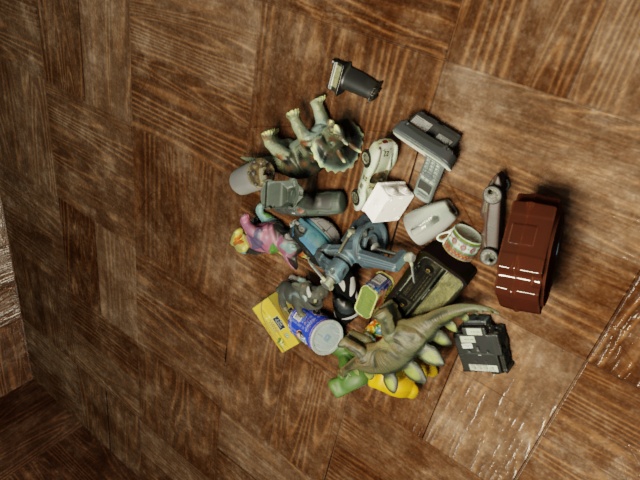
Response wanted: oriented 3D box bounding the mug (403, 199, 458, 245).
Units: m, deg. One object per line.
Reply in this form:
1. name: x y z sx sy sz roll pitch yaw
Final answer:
1. mug: 0.248 -0.045 1.200 0.107 0.109 0.081 -33 83 29

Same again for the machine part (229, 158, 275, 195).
1. machine part: -0.179 -0.164 1.402 0.243 0.079 0.079 -1 113 66

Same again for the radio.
1. radio: 0.256 0.119 1.289 0.131 0.073 0.229 41 130 15

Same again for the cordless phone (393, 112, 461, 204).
1. cordless phone: 0.219 -0.173 1.183 0.147 0.089 0.184 37 148 19

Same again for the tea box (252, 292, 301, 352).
1. tea box: -0.119 0.249 1.653 0.169 0.068 0.098 55 133 4

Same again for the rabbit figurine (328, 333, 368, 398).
1. rabbit figurine: 0.077 0.334 1.513 0.159 0.121 0.170 -42 69 39

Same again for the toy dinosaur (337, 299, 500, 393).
1. toy dinosaur: 0.200 0.240 1.279 0.198 0.105 0.471 50 127 4

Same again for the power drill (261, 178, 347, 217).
1. power drill: -0.064 -0.096 1.355 0.232 0.207 0.086 1 79 27

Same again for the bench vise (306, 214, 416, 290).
1. bench vise: 0.108 0.036 1.264 0.241 0.223 0.128 14 137 41

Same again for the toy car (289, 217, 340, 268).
1. toy car: -0.003 -0.004 1.413 0.161 0.103 0.109 50 166 -2

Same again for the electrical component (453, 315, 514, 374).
1. electrical component: 0.382 0.243 1.262 0.115 0.058 0.134 -6 107 38

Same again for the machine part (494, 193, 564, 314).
1. machine part: 0.402 0.028 1.023 0.087 0.201 0.201 12 163 26

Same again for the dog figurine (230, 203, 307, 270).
1. dog figurine: -0.135 0.012 1.527 0.219 0.108 0.191 41 130 12

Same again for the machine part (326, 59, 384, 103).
1. machine part: 0.077 -0.357 1.225 0.139 0.039 0.084 29 118 27

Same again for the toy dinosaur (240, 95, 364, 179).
1. toy dinosaur: -0.041 -0.219 1.337 0.405 0.131 0.192 -26 95 51

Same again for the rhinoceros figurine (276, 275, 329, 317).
1. rhinoceros figurine: -0.046 0.148 1.478 0.190 0.073 0.112 -1 104 52

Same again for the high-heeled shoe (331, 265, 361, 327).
1. high-heeled shoe: 0.051 0.166 1.425 0.086 0.145 0.248 28 124 26

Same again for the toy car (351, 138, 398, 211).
1. toy car: 0.126 -0.145 1.243 0.056 0.073 0.201 52 145 34

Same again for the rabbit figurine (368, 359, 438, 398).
1. rabbit figurine: 0.217 0.318 1.395 0.163 0.122 0.173 22 104 37

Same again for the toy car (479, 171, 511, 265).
1. toy car: 0.360 -0.043 1.117 0.053 0.089 0.201 9 118 31
